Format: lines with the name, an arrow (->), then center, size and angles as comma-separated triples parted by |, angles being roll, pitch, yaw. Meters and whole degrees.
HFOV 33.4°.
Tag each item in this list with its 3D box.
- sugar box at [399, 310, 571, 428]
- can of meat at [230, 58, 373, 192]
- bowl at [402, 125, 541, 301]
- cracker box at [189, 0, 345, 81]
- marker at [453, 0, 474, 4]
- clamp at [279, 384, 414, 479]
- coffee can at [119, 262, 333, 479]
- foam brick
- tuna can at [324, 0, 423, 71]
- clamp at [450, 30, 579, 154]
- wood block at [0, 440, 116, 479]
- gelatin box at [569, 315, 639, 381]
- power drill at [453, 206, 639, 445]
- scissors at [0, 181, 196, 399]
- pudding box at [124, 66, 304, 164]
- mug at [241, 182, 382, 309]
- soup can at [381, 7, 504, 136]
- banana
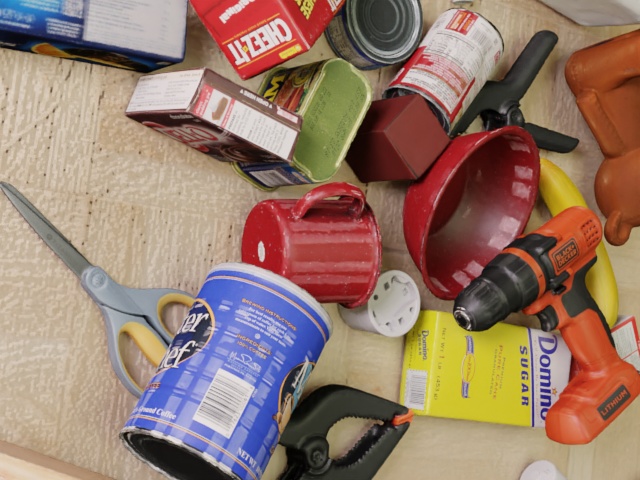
sugar box -> 0.155, 0.120, 0.973 | 0.175, 0.048, 0.093 | 11, 83, -33
can of meat -> -0.015, -0.090, 0.835 | 0.057, 0.084, 0.102 | 34, 72, -29
bowl -> 0.121, -0.031, 0.923 | 0.161, 0.055, 0.162 | -29, 134, -36
cracker box -> -0.064, -0.247, 0.775 | 0.213, 0.072, 0.164 | 57, 34, -21
marker -> 0.130, -0.277, 0.973 | 0.020, 0.020, 0.121 | 0, 90, -34
clamp -> -0.017, 0.165, 0.861 | 0.209, 0.036, 0.164 | -24, 104, -28
coffee can -> -0.064, 0.101, 0.761 | 0.102, 0.103, 0.140 | 42, 60, -27
foam brick -> 0.059, -0.084, 0.888 | 0.051, 0.078, 0.053 | -46, 114, -24
tuna can -> 0.046, -0.189, 0.906 | 0.085, 0.034, 0.086 | 0, 90, -34
clamp -> 0.172, -0.126, 0.988 | 0.171, 0.039, 0.120 | -16, 99, -33
wood block -> -0.148, 0.211, 0.724 | 0.205, 0.091, 0.090 | 26, 77, -25
gelatin box -> 0.286, 0.125, 1.072 | 0.089, 0.030, 0.073 | -24, 104, -31
power drill -> 0.209, 0.085, 0.950 | 0.184, 0.057, 0.187 | -32, 108, -31
scissors -> -0.147, 0.026, 0.786 | 0.096, 0.016, 0.202 | -35, 104, -35
pudding box -> -0.078, -0.089, 0.774 | 0.089, 0.114, 0.039 | 23, 80, -32
mug -> -0.005, 0.001, 0.828 | 0.081, 0.117, 0.093 | 0, 48, -30
soup can -> 0.108, -0.144, 0.928 | 0.068, 0.069, 0.102 | 46, 66, -25
banana -> 0.254, 0.007, 1.036 | 0.198, 0.037, 0.069 | 69, 25, -7
